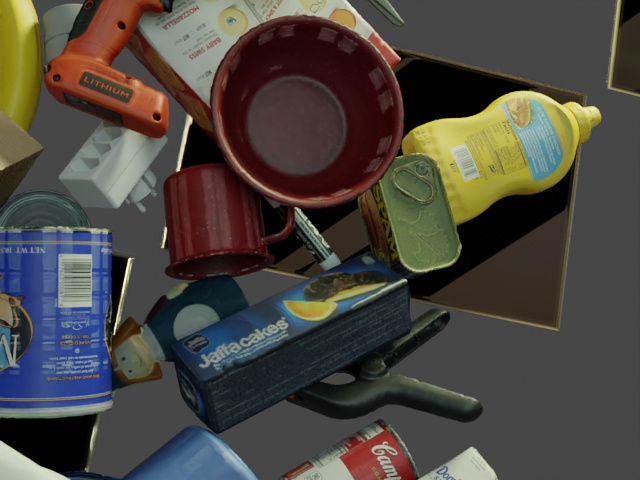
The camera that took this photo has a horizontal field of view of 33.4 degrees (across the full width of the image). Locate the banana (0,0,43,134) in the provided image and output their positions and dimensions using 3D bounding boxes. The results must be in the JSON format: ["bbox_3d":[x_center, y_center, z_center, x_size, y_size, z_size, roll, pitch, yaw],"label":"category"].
[{"bbox_3d":[-0.273,-0.160,0.924,0.070,0.037,0.198,-15,80,8],"label":"banana"}]

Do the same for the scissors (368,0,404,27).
[{"bbox_3d":[-0.009,-0.270,1.010,0.096,0.016,0.202,-28,86,-14],"label":"scissors"}]

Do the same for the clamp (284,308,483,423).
[{"bbox_3d":[0.053,0.122,0.917,0.171,0.039,0.120,-15,40,-11],"label":"clamp"}]

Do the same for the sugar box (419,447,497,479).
[{"bbox_3d":[0.070,0.253,0.889,0.176,0.093,0.048,-26,46,-14],"label":"sugar box"}]

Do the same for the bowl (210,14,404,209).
[{"bbox_3d":[-0.014,-0.101,0.885,0.162,0.055,0.162,2,82,-12],"label":"bowl"}]

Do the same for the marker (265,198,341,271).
[{"bbox_3d":[-0.006,0.001,0.946,0.020,0.020,0.121,-42,102,-16],"label":"marker"}]

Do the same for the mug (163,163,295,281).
[{"bbox_3d":[-0.078,-0.018,0.905,0.117,0.093,0.081,-12,76,15],"label":"mug"}]

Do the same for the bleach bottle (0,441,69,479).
[{"bbox_3d":[-0.241,0.168,0.761,0.251,0.102,0.068,23,69,18],"label":"bleach bottle"}]

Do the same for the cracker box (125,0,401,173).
[{"bbox_3d":[-0.063,-0.178,0.953,0.164,0.072,0.213,-44,92,-14],"label":"cracker box"}]

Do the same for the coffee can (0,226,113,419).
[{"bbox_3d":[-0.212,0.062,0.826,0.102,0.103,0.140,0,88,-12],"label":"coffee can"}]

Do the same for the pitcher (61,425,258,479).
[{"bbox_3d":[-0.161,0.252,0.828,0.242,0.145,0.149,-40,113,-20],"label":"pitcher"}]

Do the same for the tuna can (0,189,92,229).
[{"bbox_3d":[-0.234,0.001,0.900,0.086,0.034,0.086,2,79,-12],"label":"tuna can"}]

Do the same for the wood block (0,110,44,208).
[{"bbox_3d":[-0.339,-0.100,0.852,0.206,0.090,0.090,41,114,-2],"label":"wood block"}]

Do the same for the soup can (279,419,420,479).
[{"bbox_3d":[0.024,0.205,0.901,0.102,0.069,0.068,-27,86,-15],"label":"soup can"}]

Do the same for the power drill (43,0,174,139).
[{"bbox_3d":[-0.131,-0.183,0.875,0.184,0.057,0.187,19,78,-2],"label":"power drill"}]

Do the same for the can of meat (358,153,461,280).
[{"bbox_3d":[0.076,-0.016,0.945,0.057,0.084,0.102,-13,83,-14],"label":"can of meat"}]

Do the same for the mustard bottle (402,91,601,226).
[{"bbox_3d":[0.178,-0.086,0.994,0.191,0.058,0.096,-22,84,-15],"label":"mustard bottle"}]
